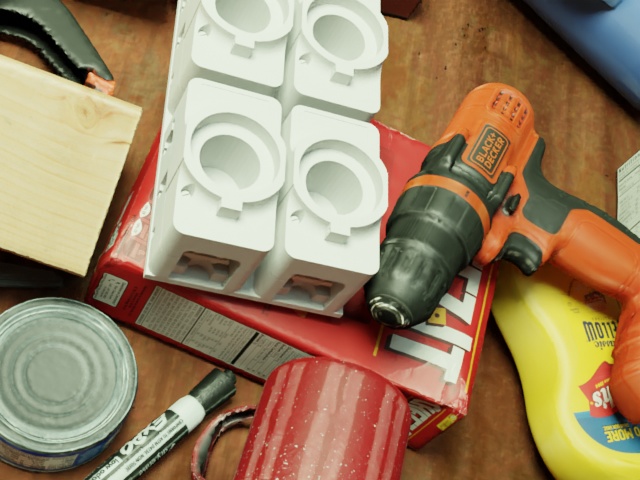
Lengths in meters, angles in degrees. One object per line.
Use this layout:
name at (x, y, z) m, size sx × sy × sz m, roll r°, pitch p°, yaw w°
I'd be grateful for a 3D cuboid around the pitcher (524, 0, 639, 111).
pitcher at (0.196, -0.213, 0.781) m, size 0.149 × 0.145 × 0.243 m, roll -40°, pitch 86°, yaw -19°

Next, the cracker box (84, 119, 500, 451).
cracker box at (-0.004, 0.001, 0.619) m, size 0.213 × 0.072 × 0.164 m, roll 25°, pitch 57°, yaw -9°

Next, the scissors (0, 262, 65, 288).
scissors at (-0.243, -0.008, 0.559) m, size 0.201 × 0.016 × 0.096 m, roll -6°, pitch 65°, yaw -25°

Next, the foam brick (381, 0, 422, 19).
foam brick at (0.047, -0.208, 0.765) m, size 0.051 × 0.053 × 0.078 m, roll 7°, pitch 62°, yaw -19°

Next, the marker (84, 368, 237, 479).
marker at (-0.088, 0.107, 0.559) m, size 0.020 × 0.020 × 0.121 m, roll 47°, pitch 56°, yaw 6°

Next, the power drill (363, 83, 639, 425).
power drill at (0.126, 0.018, 0.591) m, size 0.187 × 0.057 × 0.184 m, roll 37°, pitch 53°, yaw -6°

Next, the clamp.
clamp at (-0.220, -0.122, 0.618) m, size 0.210 × 0.036 × 0.164 m, roll 33°, pitch 57°, yaw 2°

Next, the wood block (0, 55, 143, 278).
wood block at (-0.203, -0.061, 0.542) m, size 0.206 × 0.090 × 0.091 m, roll 19°, pitch 93°, yaw -12°

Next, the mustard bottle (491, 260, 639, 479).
mustard bottle at (0.166, 0.096, 0.644) m, size 0.096 × 0.058 × 0.191 m, roll 2°, pitch 63°, yaw -33°

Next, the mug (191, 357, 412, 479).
mug at (-0.010, 0.114, 0.554) m, size 0.117 × 0.093 × 0.081 m, roll 1°, pitch 49°, yaw 20°

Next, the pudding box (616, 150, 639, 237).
pudding box at (0.238, -0.021, 0.719) m, size 0.039 × 0.090 × 0.113 m, roll 18°, pitch 58°, yaw -11°

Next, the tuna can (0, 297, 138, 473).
tuna can at (-0.138, 0.073, 0.548) m, size 0.086 × 0.034 × 0.086 m, roll 10°, pitch 60°, yaw -17°
